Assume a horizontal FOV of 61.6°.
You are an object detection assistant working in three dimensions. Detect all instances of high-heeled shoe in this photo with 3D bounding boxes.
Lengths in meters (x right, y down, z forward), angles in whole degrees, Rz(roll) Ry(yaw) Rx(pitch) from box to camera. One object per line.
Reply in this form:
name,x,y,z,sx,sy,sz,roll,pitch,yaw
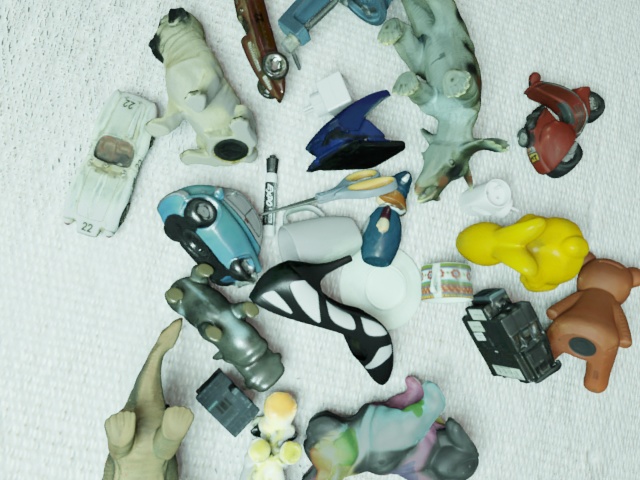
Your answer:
high-heeled shoe,0.009,0.128,0.719,0.145,0.086,0.248,-26,113,-13

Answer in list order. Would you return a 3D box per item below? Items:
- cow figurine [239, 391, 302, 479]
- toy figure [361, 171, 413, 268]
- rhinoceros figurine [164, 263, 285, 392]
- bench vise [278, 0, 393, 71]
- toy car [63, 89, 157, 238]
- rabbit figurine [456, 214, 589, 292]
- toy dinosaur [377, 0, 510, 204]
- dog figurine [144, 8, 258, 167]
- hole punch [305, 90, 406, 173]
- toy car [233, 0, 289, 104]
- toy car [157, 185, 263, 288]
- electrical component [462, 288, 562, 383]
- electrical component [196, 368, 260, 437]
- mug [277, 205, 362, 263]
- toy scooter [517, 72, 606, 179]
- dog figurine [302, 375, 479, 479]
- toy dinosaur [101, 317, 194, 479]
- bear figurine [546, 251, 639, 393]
cow figurine,-0.067,0.289,0.708,0.068,0.098,0.167,17,60,-6
toy figure,0.100,-0.037,0.792,0.058,0.064,0.154,22,68,-14
rhinoceros figurine,-0.125,0.118,0.699,0.190,0.112,0.073,42,56,8
bench vise,0.021,-0.368,0.774,0.240,0.128,0.224,-45,65,-2
toy car,-0.277,-0.101,0.716,0.073,0.056,0.201,19,79,-11
rabbit figurine,0.294,0.017,0.803,0.173,0.162,0.121,9,93,5
toy dinosaur,0.187,-0.259,0.815,0.192,0.131,0.405,26,57,-52
dog figurine,-0.154,-0.211,0.751,0.121,0.172,0.190,-17,57,19
hole punch,0.043,-0.152,0.765,0.116,0.142,0.092,-10,87,-28
toy car,-0.090,-0.295,0.770,0.053,0.089,0.202,-14,88,-15
toy car,-0.130,-0.017,0.720,0.161,0.109,0.103,49,57,-13
electrical component,0.272,0.136,0.787,0.058,0.115,0.134,-28,92,-18
electrical component,-0.116,0.207,0.684,0.075,0.119,0.048,46,75,-7
mug,-0.002,-0.002,0.765,0.107,0.080,0.110,-14,58,-21
toy scooter,0.377,-0.198,0.876,0.135,0.075,0.184,36,73,-7
dog figurine,0.083,0.292,0.730,0.219,0.108,0.191,-32,94,-11
toy dinosaur,-0.206,0.321,0.606,0.105,0.198,0.471,11,81,-13
bear figurine,0.422,0.115,0.841,0.120,0.131,0.196,21,42,23
